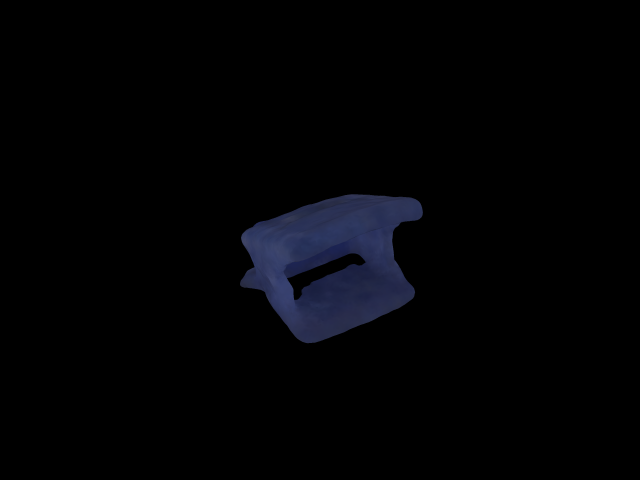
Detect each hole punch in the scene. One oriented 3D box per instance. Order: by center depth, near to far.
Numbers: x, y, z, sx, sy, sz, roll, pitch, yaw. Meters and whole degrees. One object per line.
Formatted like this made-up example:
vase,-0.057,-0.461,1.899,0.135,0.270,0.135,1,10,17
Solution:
hole punch,0.004,0.001,0.400,0.109,0.091,0.100,-20,40,-25
